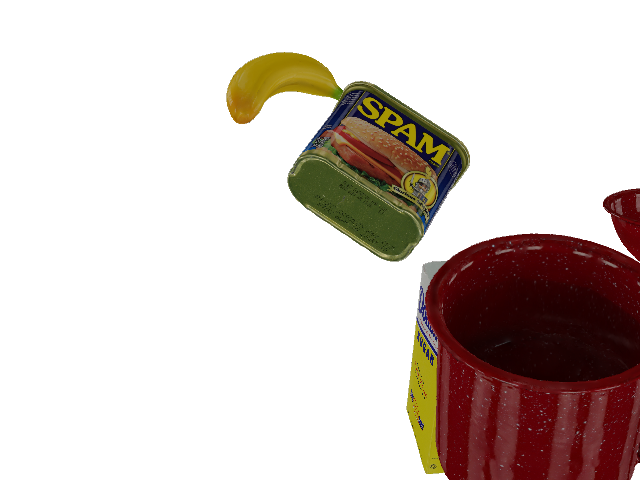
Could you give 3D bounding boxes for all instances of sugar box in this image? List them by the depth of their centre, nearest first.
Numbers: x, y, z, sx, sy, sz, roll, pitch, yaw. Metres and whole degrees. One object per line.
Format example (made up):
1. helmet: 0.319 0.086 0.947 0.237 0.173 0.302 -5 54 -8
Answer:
1. sugar box: 0.111 0.115 0.959 0.048 0.176 0.093 -5 33 -7

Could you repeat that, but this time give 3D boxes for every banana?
1. banana: -0.037 -0.144 0.981 0.070 0.037 0.197 37 29 20

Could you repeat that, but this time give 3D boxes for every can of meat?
1. can of meat: 0.038 -0.046 0.720 0.102 0.083 0.058 33 -40 1

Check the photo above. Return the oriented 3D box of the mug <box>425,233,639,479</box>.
1. mug: 0.099 0.058 0.418 0.117 0.081 0.093 7 37 14

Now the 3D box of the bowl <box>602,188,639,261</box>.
1. bowl: 0.356 -0.007 1.038 0.162 0.055 0.162 0 18 0
